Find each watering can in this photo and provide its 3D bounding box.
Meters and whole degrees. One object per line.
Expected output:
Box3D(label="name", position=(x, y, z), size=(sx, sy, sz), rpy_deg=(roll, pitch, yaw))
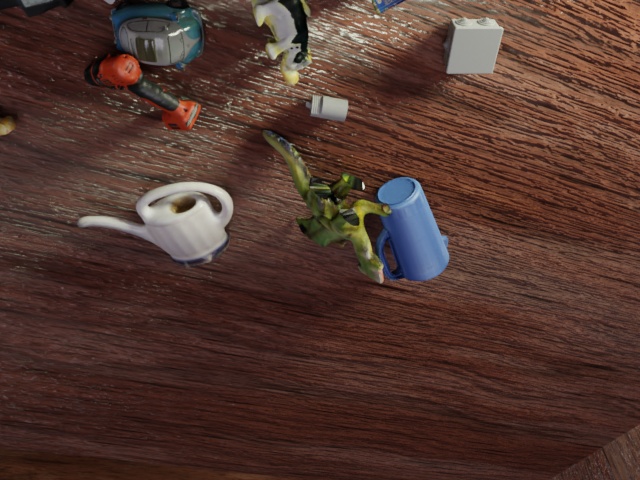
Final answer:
Box3D(label="watering can", position=(-0.355, -0.029, 1.195), size=(0.347, 0.106, 0.219), rpy_deg=(-14, 133, 9))

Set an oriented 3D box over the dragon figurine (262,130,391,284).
Box3D(label="dragon figurine", position=(0.004, -0.059, 1.164), size=(0.411, 0.124, 0.238), rpy_deg=(42, 145, 4))
